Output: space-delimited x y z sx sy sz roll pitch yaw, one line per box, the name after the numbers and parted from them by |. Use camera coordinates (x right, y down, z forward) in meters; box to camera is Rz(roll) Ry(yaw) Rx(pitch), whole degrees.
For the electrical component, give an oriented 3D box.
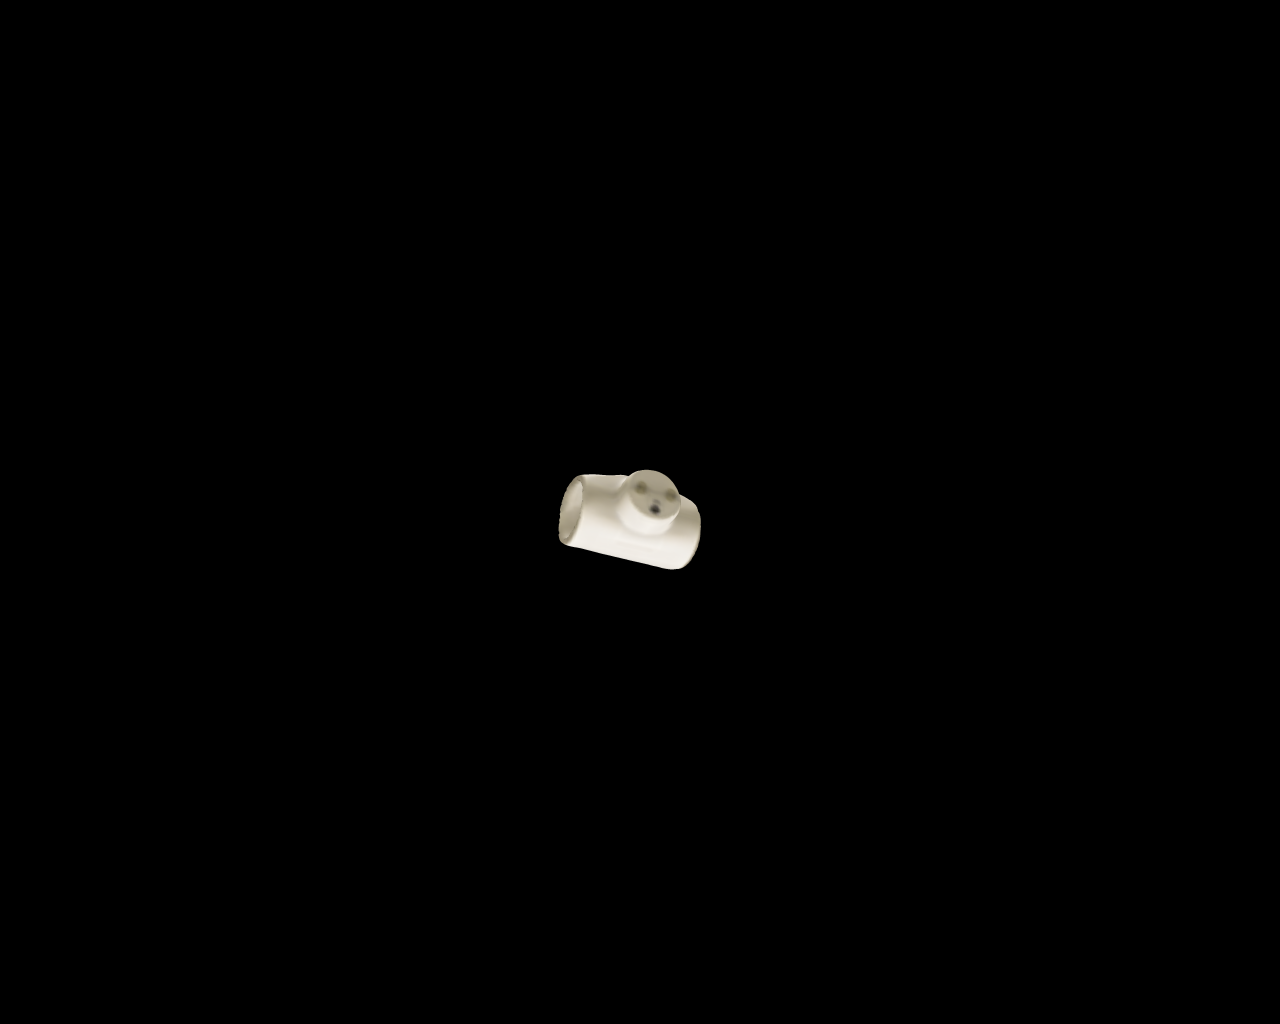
0.001 -0.003 0.650 0.077 0.043 0.079 14 -36 -20 | electrical component
